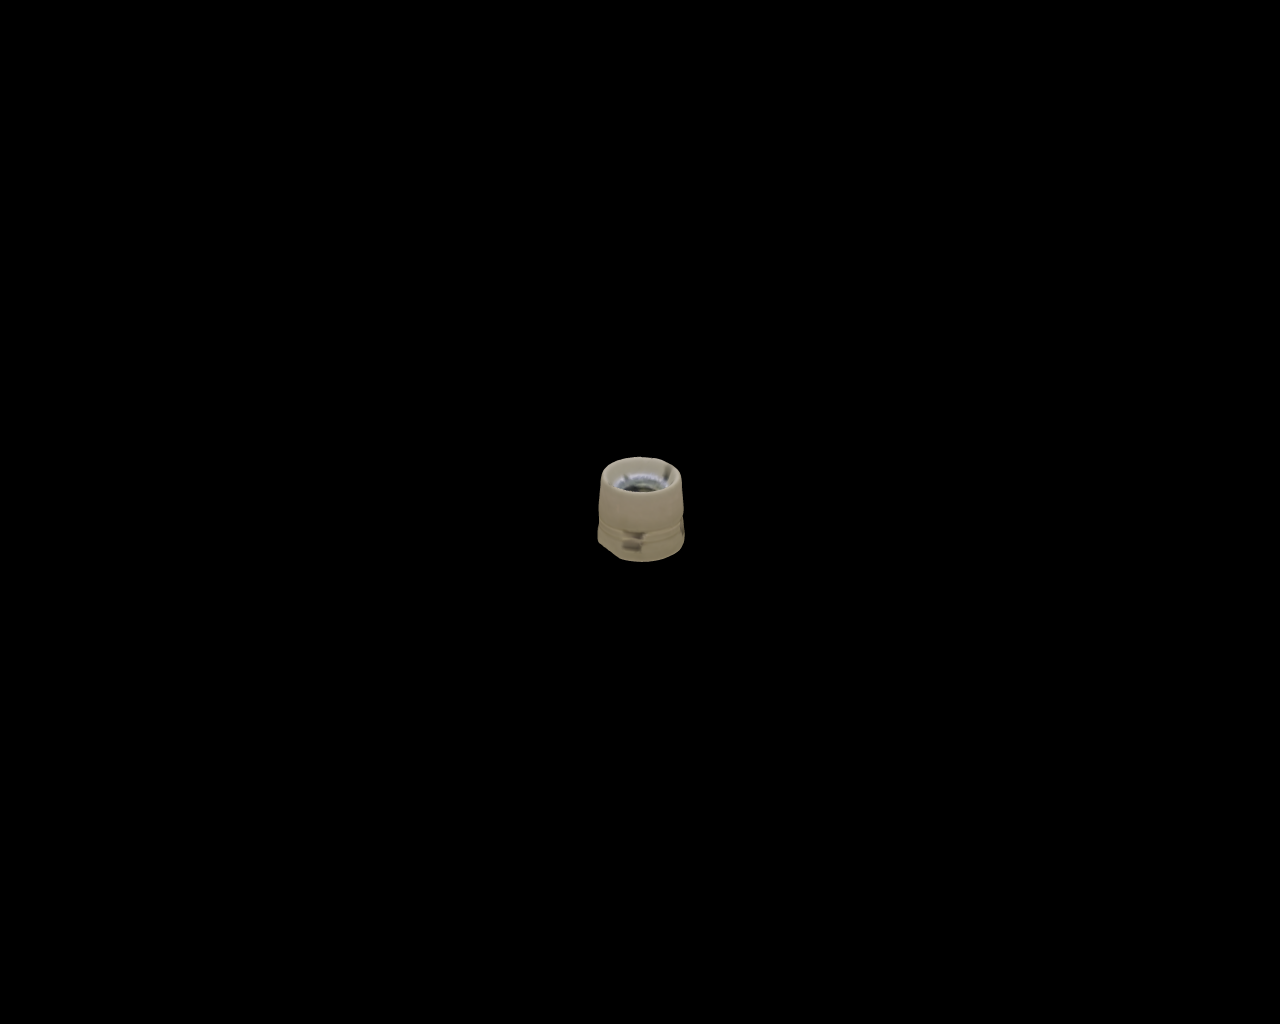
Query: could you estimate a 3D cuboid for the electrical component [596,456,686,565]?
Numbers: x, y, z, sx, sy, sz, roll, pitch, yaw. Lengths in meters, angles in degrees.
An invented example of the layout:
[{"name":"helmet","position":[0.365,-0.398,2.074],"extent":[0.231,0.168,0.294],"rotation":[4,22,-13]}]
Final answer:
[{"name":"electrical component","position":[0.001,-0.003,0.650],"extent":[0.055,0.047,0.055],"rotation":[0,30,0]}]
